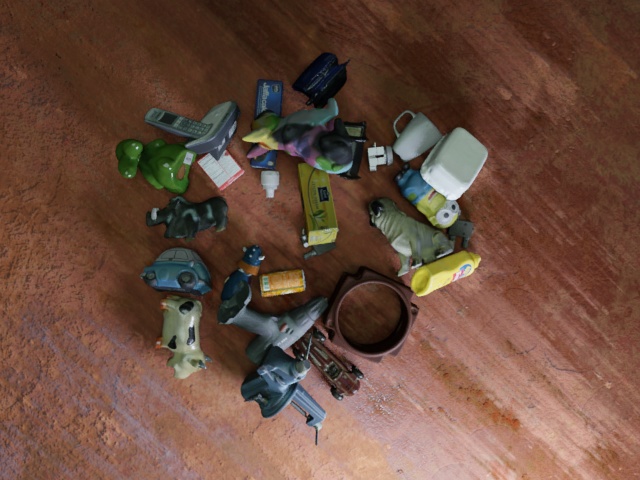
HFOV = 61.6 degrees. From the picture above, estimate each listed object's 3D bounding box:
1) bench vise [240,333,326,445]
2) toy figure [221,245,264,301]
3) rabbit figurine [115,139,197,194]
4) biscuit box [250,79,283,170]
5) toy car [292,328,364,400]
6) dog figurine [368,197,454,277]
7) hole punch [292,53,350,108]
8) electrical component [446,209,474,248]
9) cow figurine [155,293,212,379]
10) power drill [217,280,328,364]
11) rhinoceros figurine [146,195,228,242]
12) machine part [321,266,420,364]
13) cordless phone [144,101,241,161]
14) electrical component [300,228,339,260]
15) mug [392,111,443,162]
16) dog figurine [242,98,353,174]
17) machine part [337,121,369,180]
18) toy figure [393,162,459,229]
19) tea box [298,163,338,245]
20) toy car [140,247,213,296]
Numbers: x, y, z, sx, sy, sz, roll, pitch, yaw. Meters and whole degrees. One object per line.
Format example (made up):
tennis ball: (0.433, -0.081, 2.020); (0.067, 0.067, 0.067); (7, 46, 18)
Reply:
bench vise: (-0.064, 0.356, 1.257); (0.223, 0.129, 0.240); (-37, 106, 24)
toy figure: (-0.183, 0.082, 1.278); (0.064, 0.058, 0.154); (30, 87, -12)
rabbit figurine: (-0.390, -0.174, 1.209); (0.170, 0.159, 0.121); (17, 103, 10)
biscuit box: (-0.124, -0.268, 1.253); (0.063, 0.059, 0.202); (5, 94, -5)
toy car: (0.020, 0.304, 1.313); (0.089, 0.053, 0.202); (-43, 97, 3)
dog figurine: (0.219, -0.030, 1.287); (0.172, 0.121, 0.190); (-15, 76, -36)
hole punch: (-0.003, -0.371, 1.231); (0.142, 0.116, 0.092); (-44, 88, 0)
electrical component: (0.348, -0.029, 1.326); (0.063, 0.021, 0.094); (8, 93, -5)
cow figurine: (-0.319, 0.231, 1.268); (0.127, 0.085, 0.194); (7, 93, 1)
power drill: (-0.119, 0.175, 1.253); (0.232, 0.086, 0.207); (-46, 129, 9)
rhinoceros figurine: (-0.307, -0.052, 1.249); (0.190, 0.073, 0.112); (-11, 96, -4)
machine part: (0.121, 0.179, 1.293); (0.201, 0.087, 0.201); (25, 91, -5)
cordless phone: (-0.287, -0.270, 1.211); (0.184, 0.088, 0.146); (21, 54, 2)
electrical component: (-0.001, -0.004, 1.290); (0.102, 0.045, 0.078); (-19, 94, -3)
mug: (0.216, -0.244, 1.271); (0.109, 0.081, 0.107); (43, 99, -13)
dog figurine: (-0.055, -0.211, 1.172); (0.219, 0.108, 0.191); (-16, 69, -4)
machine part: (0.072, -0.211, 1.274); (0.084, 0.039, 0.138); (5, 99, 20)
toy figure: (0.256, -0.105, 1.285); (0.180, 0.089, 0.082); (42, 103, 2)
tea box: (-0.007, -0.083, 1.231); (0.068, 0.098, 0.169); (-7, 70, -4)
toy car: (-0.327, 0.070, 1.251); (0.162, 0.109, 0.103); (5, 72, 7)
